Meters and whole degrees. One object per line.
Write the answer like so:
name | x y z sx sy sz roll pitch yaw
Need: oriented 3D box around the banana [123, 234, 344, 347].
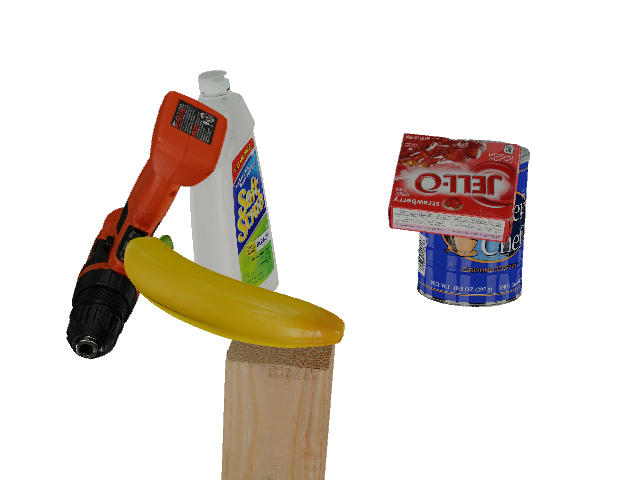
banana | -0.073 0.030 0.696 0.069 0.037 0.198 -23 33 -37

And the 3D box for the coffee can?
coffee can | 0.145 -0.019 1.026 0.103 0.140 0.103 0 16 0

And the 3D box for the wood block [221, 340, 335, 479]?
wood block | -0.039 0.183 0.962 0.090 0.206 0.090 5 22 3

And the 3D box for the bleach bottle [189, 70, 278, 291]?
bleach bottle | -0.100 -0.050 1.115 0.068 0.251 0.102 8 28 28

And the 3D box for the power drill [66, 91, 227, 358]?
power drill | -0.145 -0.015 0.865 0.057 0.188 0.184 26 31 -16

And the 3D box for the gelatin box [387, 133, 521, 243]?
gelatin box | 0.099 -0.040 0.779 0.089 0.073 0.030 7 -37 10
